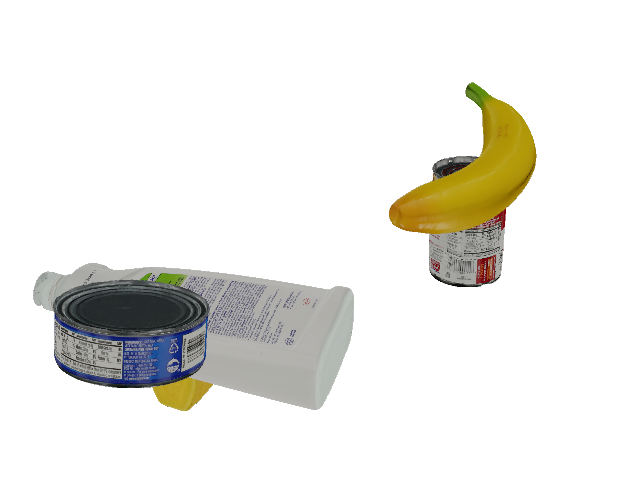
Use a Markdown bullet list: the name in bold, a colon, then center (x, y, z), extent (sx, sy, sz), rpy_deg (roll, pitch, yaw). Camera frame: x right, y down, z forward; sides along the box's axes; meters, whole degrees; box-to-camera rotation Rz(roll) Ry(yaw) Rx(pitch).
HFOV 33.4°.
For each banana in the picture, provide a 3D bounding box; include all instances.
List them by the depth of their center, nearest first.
- **banana**: center (0.105, -0.048, 0.716), extent (0.070, 0.037, 0.197), rpy_deg (18, 35, 13)

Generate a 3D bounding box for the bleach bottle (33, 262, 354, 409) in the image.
- **bleach bottle**: center (-0.106, 0.060, 0.852), extent (0.251, 0.068, 0.102), rpy_deg (12, 39, 13)

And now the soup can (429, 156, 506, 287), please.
- **soup can**: center (0.133, -0.017, 0.961), extent (0.068, 0.102, 0.068), rpy_deg (0, 24, 0)

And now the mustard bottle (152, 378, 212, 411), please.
- **mustard bottle**: center (-0.103, 0.089, 1.101), extent (0.058, 0.096, 0.191), rpy_deg (12, 27, 23)

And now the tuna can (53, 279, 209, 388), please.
- **tuna can**: center (-0.106, 0.051, 0.597), extent (0.086, 0.034, 0.086), rpy_deg (4, 16, -1)
